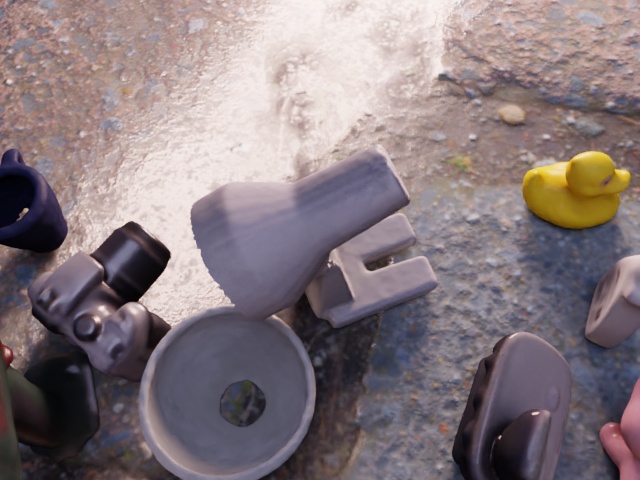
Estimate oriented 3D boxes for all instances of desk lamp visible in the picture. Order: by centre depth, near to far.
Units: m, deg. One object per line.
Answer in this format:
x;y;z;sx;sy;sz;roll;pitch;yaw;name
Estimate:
0.005;0.002;0.537;0.203;0.214;0.118;-21;65;-4;desk lamp

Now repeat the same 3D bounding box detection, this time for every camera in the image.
-0.214;0.052;0.600;0.143;0.101;0.137;33;73;19;camera

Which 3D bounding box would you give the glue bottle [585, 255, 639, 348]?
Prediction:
0.286;0.041;0.512;0.037;0.173;0.078;21;70;15;glue bottle

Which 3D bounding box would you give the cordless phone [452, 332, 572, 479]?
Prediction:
0.174;0.142;0.472;0.094;0.185;0.148;15;68;13;cordless phone

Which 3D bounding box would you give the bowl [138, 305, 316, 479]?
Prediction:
-0.083;0.152;0.555;0.167;0.075;0.167;-2;66;5;bowl

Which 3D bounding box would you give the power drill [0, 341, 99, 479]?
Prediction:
-0.285;0.126;0.515;0.075;0.208;0.229;-20;65;-3;power drill

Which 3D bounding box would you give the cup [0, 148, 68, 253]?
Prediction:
-0.335;-0.036;0.655;0.091;0.095;0.117;-13;65;0;cup

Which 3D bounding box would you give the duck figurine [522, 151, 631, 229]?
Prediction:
0.273;-0.062;0.608;0.104;0.086;0.077;12;68;11;duck figurine

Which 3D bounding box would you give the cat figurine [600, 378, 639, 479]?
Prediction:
0.281;0.184;0.479;0.067;0.118;0.128;11;67;11;cat figurine
